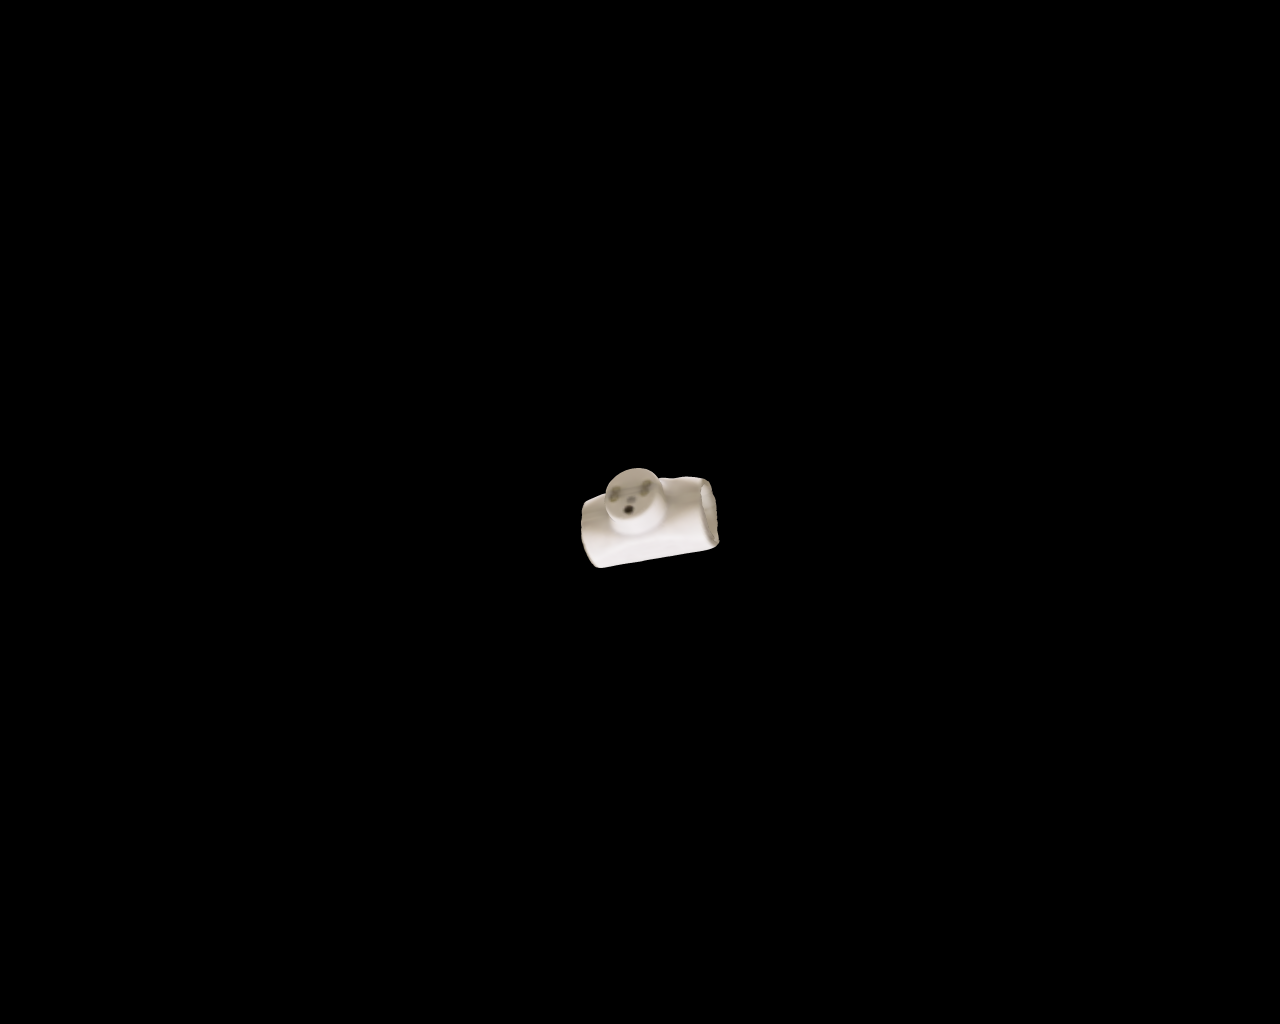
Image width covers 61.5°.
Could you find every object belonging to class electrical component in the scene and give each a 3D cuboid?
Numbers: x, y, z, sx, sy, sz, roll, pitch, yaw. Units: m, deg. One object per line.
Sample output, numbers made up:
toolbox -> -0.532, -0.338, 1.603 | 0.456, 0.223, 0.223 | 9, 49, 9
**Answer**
electrical component -> 0.001, -0.003, 0.650 | 0.077, 0.044, 0.079 | -11, -35, 16
